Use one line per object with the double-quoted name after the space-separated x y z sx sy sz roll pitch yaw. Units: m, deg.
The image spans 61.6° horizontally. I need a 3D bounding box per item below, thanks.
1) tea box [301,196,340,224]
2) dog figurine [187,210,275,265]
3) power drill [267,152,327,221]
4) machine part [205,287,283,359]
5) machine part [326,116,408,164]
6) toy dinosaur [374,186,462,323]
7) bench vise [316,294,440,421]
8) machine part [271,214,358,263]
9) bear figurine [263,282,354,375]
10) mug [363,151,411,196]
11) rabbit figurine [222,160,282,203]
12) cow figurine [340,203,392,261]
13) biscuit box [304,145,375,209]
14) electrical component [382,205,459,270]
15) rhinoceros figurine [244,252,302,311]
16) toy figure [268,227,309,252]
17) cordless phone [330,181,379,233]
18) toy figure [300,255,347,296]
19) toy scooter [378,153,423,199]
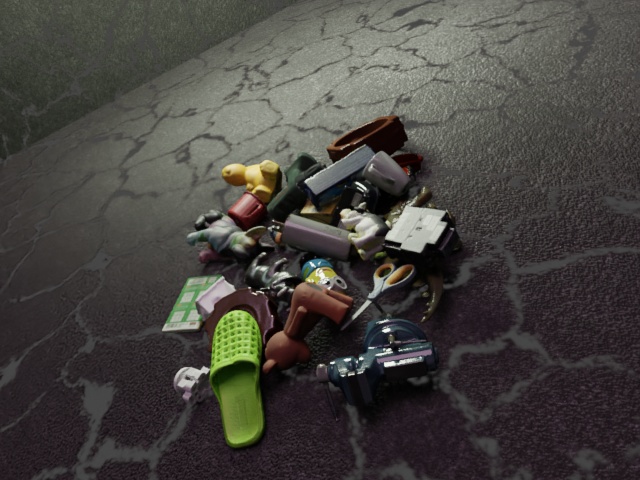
0.030 -0.102 1.446 0.098 0.068 0.170 4 44 32 "tea box"
-0.228 -0.008 1.445 0.219 0.108 0.191 -4 39 17 "dog figurine"
-0.051 -0.166 1.506 0.232 0.086 0.207 -44 24 27 "power drill"
-0.168 0.189 1.173 0.179 0.056 0.179 -10 57 16 "machine part"
0.134 -0.272 1.537 0.201 0.087 0.201 -33 18 -10 "machine part"
0.211 0.010 1.199 0.199 0.105 0.472 -28 28 6 "toy dinosaur"
0.107 0.208 1.006 0.224 0.128 0.241 -24 16 14 "bench vise"
-0.003 -0.004 1.289 0.243 0.079 0.079 17 49 10 "machine part"
-0.029 0.189 1.077 0.132 0.120 0.195 22 94 8 "bear figurine"
0.167 -0.156 1.311 0.107 0.109 0.080 38 105 13 "mug"
-0.202 -0.189 1.600 0.173 0.121 0.162 11 14 2 "rabbit figurine"
0.103 -0.033 1.200 0.098 0.068 0.167 -28 36 3 "cow figurine"
0.056 -0.162 1.378 0.203 0.059 0.063 -31 59 -13 "biscuit box"
0.209 -0.005 1.088 0.134 0.058 0.115 17 65 46 "electrical component"
-0.109 0.100 1.274 0.191 0.073 0.112 22 55 43 "rhinoceros figurine"
-0.075 -0.005 1.391 0.155 0.064 0.058 11 70 36 "toy figure"
0.100 -0.083 1.383 0.089 0.146 0.184 23 16 8 "cordless phone"
0.008 0.099 1.212 0.082 0.089 0.180 -27 29 -10 "toy figure"
0.216 -0.181 1.437 0.135 0.075 0.184 -17 29 12 "toy scooter"
